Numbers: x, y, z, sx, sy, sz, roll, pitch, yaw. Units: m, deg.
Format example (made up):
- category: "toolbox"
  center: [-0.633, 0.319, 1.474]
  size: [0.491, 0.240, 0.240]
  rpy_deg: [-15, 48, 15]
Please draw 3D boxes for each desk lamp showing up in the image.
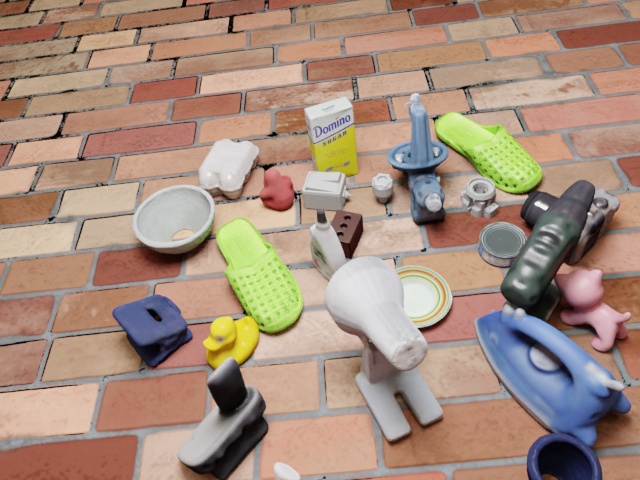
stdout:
- category: "desk lamp"
  center: [0.100, 0.156, 0.854]
  size: [0.118, 0.214, 0.202]
  rpy_deg: [-23, 51, -11]

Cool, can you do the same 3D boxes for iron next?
- category: "iron"
  center: [0.333, 0.171, 0.856]
  size: [0.119, 0.142, 0.257]
  rpy_deg: [-33, 54, -19]

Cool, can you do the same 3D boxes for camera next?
- category: "camera"
  center: [0.453, -0.052, 1.053]
  size: [0.143, 0.101, 0.136]
  rpy_deg: [-40, 56, -23]

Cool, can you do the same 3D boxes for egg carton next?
- category: "egg carton"
  center: [-0.200, -0.159, 1.256]
  size: [0.107, 0.069, 0.150]
  rpy_deg: [8, 52, 14]

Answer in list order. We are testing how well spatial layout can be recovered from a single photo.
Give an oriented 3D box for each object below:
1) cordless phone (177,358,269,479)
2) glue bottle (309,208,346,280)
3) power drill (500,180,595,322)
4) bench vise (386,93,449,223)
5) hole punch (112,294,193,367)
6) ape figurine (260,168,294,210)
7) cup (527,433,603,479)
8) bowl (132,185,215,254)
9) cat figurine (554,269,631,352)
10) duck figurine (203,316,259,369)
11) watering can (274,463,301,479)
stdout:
- category: "cordless phone"
  center: [-0.153, 0.252, 0.828]
  size: [0.094, 0.185, 0.148]
  rpy_deg: [25, 58, 26]
- category: "glue bottle"
  center: [0.009, 0.004, 1.021]
  size: [0.037, 0.173, 0.078]
  rpy_deg: [-36, 54, -21]
- category: "power drill"
  center: [0.359, 0.039, 0.919]
  size: [0.075, 0.209, 0.230]
  rpy_deg: [28, 59, 28]
- category: "bench vise"
  center: [0.206, -0.156, 1.097]
  size: [0.121, 0.220, 0.207]
  rpy_deg: [-24, 51, -11]
- category: "hole punch"
  center: [-0.292, 0.144, 1.000]
  size: [0.101, 0.091, 0.108]
  rpy_deg: [-38, 55, -22]
- category: "ape figurine"
  center: [-0.091, -0.111, 1.186]
  size: [0.078, 0.092, 0.076]
  rpy_deg: [-23, 51, -11]
- category: "cup"
  center: [0.321, 0.328, 0.756]
  size: [0.091, 0.095, 0.117]
  rpy_deg: [-15, 50, -5]
- category: "bowl"
  center: [-0.285, -0.029, 1.155]
  size: [0.167, 0.075, 0.167]
  rpy_deg: [-4, 50, 5]
- category: "cat figurine"
  center: [0.437, 0.099, 0.918]
  size: [0.067, 0.118, 0.127]
  rpy_deg: [-34, 54, -19]
- category: "duck figurine"
  center: [-0.154, 0.161, 0.970]
  size: [0.105, 0.086, 0.077]
  rpy_deg: [-40, 56, -23]
- category: "watering can"
  center: [-0.093, 0.363, 0.720]
  size: [0.100, 0.194, 0.173]
  rpy_deg: [9, 52, 16]
